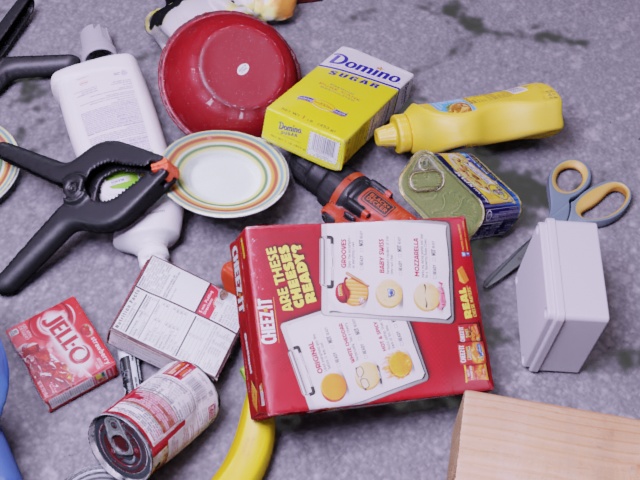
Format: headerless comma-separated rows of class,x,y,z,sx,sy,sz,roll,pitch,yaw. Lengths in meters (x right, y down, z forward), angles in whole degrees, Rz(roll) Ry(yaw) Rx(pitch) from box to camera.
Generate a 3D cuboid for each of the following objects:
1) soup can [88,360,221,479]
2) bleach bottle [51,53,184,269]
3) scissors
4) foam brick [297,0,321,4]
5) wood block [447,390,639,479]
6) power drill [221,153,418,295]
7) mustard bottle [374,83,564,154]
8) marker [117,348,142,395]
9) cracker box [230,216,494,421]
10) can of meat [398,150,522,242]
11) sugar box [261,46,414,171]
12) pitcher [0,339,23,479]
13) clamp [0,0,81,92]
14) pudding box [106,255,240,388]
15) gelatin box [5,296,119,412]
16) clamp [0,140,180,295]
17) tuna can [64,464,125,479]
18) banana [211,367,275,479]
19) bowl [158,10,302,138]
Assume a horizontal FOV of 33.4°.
soup can,-0.141,0.156,0.925,0.068,0.069,0.102,30,35,18
bleach bottle,-0.205,-0.074,1.103,0.102,0.068,0.251,-17,61,-4
scissors,0.229,-0.024,1.104,0.201,0.016,0.096,-23,58,-16
foam brick,-0.037,-0.318,1.272,0.078,0.051,0.053,-7,57,-6
wood block,0.215,0.201,0.909,0.206,0.091,0.090,9,57,5
power drill,-0.007,0.001,1.058,0.185,0.057,0.187,37,64,25
mustard bottle,0.151,-0.123,1.124,0.191,0.058,0.096,-10,16,-10
marker,-0.169,0.150,0.979,0.020,0.020,0.121,-11,57,-8
cracker box,0.036,0.068,0.956,0.213,0.072,0.164,-4,77,-19
can of meat,0.142,-0.044,1.071,0.083,0.058,0.102,-8,49,-50
sugar box,0.022,-0.144,1.132,0.093,0.048,0.176,25,43,15
pitcher,-0.331,0.153,0.906,0.144,0.149,0.243,-21,62,-29
clamp,-0.368,-0.208,1.201,0.171,0.039,0.120,-23,59,-15
pudding box,-0.131,0.078,1.003,0.113,0.039,0.090,25,60,1
gelatin box,-0.242,0.105,1.001,0.073,0.030,0.089,-28,62,-18
clamp,-0.241,-0.052,1.052,0.210,0.036,0.164,-21,67,12
tuna can,-0.187,0.237,0.911,0.086,0.034,0.086,1,56,-1
banana,-0.089,0.207,0.924,0.069,0.037,0.197,34,60,-6
bowl,-0.088,-0.176,1.135,0.162,0.055,0.162,3,81,-17
